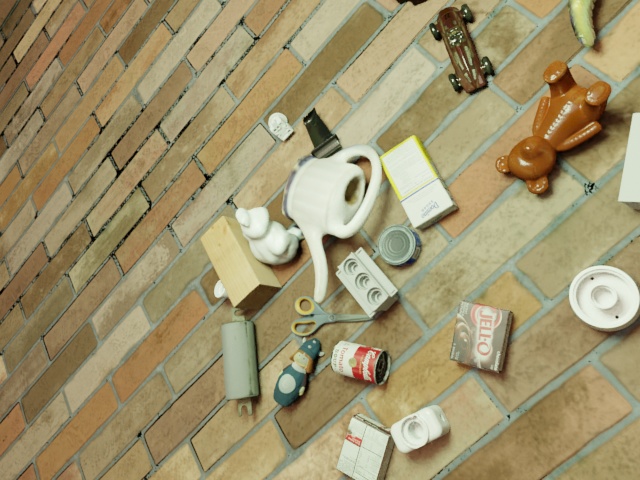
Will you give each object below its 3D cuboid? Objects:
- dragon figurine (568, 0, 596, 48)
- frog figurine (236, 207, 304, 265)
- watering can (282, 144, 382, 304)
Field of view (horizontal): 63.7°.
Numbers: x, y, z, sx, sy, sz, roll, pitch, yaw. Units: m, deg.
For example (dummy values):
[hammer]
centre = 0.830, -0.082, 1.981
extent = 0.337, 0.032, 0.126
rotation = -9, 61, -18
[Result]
[dragon figurine]
centre = 0.518, -0.568, 0.942
extent = 0.241, 0.122, 0.414
rotation = -21, 77, 17
[frog figurine]
centre = -0.125, -0.008, 1.158
extent = 0.139, 0.158, 0.122
rotation = 30, 97, 33
[watering can]
centre = 0.003, -0.055, 1.102
extent = 0.226, 0.103, 0.350
rotation = 19, 80, 41
